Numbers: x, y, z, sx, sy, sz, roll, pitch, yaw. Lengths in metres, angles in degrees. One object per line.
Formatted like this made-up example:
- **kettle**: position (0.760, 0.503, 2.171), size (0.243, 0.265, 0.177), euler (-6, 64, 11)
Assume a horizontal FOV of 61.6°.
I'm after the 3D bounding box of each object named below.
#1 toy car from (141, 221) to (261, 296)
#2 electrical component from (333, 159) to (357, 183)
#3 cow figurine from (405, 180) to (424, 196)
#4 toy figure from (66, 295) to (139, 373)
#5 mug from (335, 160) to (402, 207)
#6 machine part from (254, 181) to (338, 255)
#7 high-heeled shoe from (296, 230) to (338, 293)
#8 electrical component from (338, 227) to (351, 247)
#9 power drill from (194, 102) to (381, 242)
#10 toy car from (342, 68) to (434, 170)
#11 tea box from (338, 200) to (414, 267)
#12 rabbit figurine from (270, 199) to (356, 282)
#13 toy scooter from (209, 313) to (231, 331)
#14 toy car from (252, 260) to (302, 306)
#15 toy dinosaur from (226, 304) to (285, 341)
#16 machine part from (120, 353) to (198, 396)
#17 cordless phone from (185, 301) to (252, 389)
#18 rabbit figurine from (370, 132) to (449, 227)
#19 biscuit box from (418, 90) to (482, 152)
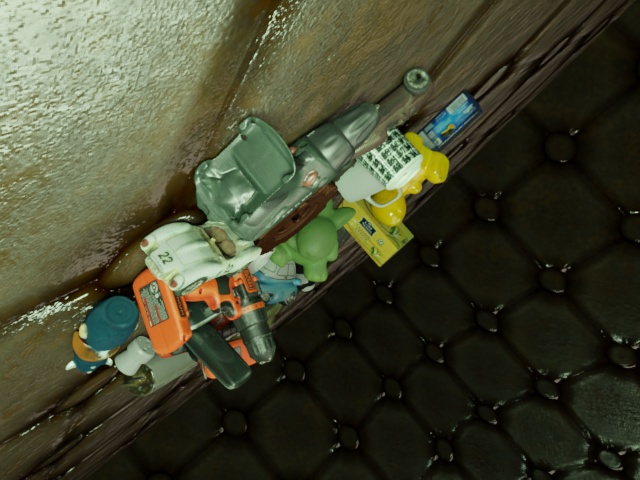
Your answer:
- **toy car**: position (-0.137, 0.013, 0.648), size (0.056, 0.073, 0.201), euler (-40, 173, 19)
- **electrical component**: position (0.028, -0.117, 0.888), size (0.063, 0.021, 0.094), euler (-42, 172, 15)
- **cow figurine**: position (0.179, -0.123, 1.355), size (0.195, 0.085, 0.127), euler (-37, 174, 6)
- **toy figure**: position (-0.271, 0.120, 0.670), size (0.154, 0.064, 0.058), euler (-42, -149, 41)
- **mug**: position (0.089, -0.106, 0.964), size (0.107, 0.109, 0.081), euler (-32, -170, 24)
- **machine part**: position (-0.050, -0.044, 0.805), size (0.179, 0.056, 0.179), euler (-39, 173, -6)
- **high-heeled shoe**: position (-0.004, 0.030, 1.155), size (0.145, 0.086, 0.248), euler (-22, 148, 5)
- **electrical component**: position (0.045, -0.026, 1.341), size (0.134, 0.058, 0.115), euler (-44, 172, 29)
- **power drill**: position (-0.038, -0.085, 0.602), size (0.232, 0.086, 0.207), euler (-40, 180, 16)
- **toy car**: position (0.086, -0.168, 0.779), size (0.202, 0.053, 0.089), euler (-40, 175, -9)
- **tea box**: position (0.121, -0.035, 1.234), size (0.068, 0.170, 0.098), euler (-35, 169, -31)
- **rabbit figurine**: position (-0.002, -0.003, 0.946), size (0.159, 0.121, 0.170), euler (-56, -172, -6)
- **toy scooter**: position (-0.197, 0.124, 0.943), size (0.135, 0.075, 0.184), euler (-33, 174, 27)
- **toy car**: position (-0.102, 0.066, 1.061), size (0.103, 0.109, 0.161), euler (-65, 156, 6)
- **toy dinosaur**: position (-0.129, 0.140, 1.285), size (0.198, 0.105, 0.471), euler (-53, 176, 41)
- **machine part**: position (-0.320, 0.254, 1.105), size (0.079, 0.079, 0.243), euler (-44, 172, 21)
- **cordless phone**: position (-0.146, 0.122, 0.808), size (0.146, 0.184, 0.088), euler (-31, 163, -49)
- **rabbit figurine**: position (0.141, -0.110, 1.044), size (0.163, 0.121, 0.173), euler (8, -104, 52)
- **biscuit box**: position (0.267, -0.238, 1.197), size (0.202, 0.059, 0.063), euler (-42, 170, 17)
